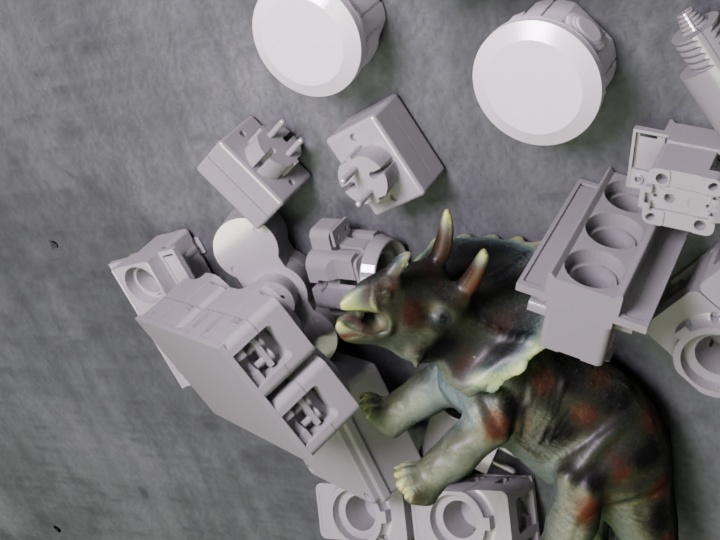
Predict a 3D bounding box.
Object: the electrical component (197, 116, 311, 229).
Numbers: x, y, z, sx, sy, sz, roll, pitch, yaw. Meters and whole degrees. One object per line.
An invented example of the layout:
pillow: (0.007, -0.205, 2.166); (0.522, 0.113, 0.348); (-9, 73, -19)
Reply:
electrical component: (-0.069, -0.082, 0.796); (0.066, 0.047, 0.077); (45, 133, -5)

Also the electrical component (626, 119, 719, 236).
electrical component: (0.199, -0.054, 0.644); (0.081, 0.063, 0.042); (14, 129, 22)

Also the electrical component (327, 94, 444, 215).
electrical component: (0.010, -0.070, 0.737); (0.047, 0.076, 0.065); (-22, 109, 40)

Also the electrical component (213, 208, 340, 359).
electrical component: (-0.066, 0.019, 0.841); (0.052, 0.073, 0.138); (-27, 107, 19)

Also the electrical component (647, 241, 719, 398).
electrical component: (0.261, 0.016, 0.659); (0.089, 0.061, 0.150); (41, 133, -2)

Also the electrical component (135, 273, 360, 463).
electrical component: (-0.085, 0.065, 0.797); (0.105, 0.060, 0.186); (54, 160, -21)

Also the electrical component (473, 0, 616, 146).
electrical component: (0.114, -0.121, 0.656); (0.080, 0.051, 0.080); (16, 129, 21)

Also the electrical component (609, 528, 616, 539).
electrical component: (0.179, 0.228, 0.869); (0.047, 0.055, 0.055); (13, 128, 18)

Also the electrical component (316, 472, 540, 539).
electrical component: (0.055, 0.230, 0.911); (0.186, 0.060, 0.105); (-5, 92, 34)

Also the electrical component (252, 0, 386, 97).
electrical component: (-0.026, -0.160, 0.712); (0.080, 0.051, 0.080); (16, 129, 21)

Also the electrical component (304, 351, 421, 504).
electrical component: (-0.015, 0.124, 0.885); (0.109, 0.056, 0.108); (11, 131, 56)

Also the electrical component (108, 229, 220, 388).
electrical component: (-0.149, 0.032, 0.916); (0.079, 0.063, 0.121); (-11, 116, 36)

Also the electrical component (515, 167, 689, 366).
electrical component: (0.153, -0.002, 0.670); (0.079, 0.121, 0.063); (20, 133, 18)

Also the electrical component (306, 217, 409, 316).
electrical component: (0.000, 0.000, 0.809); (0.057, 0.058, 0.078); (6, 125, 31)

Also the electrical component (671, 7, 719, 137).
electrical component: (0.206, -0.113, 0.610); (0.043, 0.043, 0.081); (-28, 105, 41)

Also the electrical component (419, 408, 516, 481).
electrical component: (0.091, 0.139, 0.863); (0.079, 0.043, 0.077); (25, 131, 14)
